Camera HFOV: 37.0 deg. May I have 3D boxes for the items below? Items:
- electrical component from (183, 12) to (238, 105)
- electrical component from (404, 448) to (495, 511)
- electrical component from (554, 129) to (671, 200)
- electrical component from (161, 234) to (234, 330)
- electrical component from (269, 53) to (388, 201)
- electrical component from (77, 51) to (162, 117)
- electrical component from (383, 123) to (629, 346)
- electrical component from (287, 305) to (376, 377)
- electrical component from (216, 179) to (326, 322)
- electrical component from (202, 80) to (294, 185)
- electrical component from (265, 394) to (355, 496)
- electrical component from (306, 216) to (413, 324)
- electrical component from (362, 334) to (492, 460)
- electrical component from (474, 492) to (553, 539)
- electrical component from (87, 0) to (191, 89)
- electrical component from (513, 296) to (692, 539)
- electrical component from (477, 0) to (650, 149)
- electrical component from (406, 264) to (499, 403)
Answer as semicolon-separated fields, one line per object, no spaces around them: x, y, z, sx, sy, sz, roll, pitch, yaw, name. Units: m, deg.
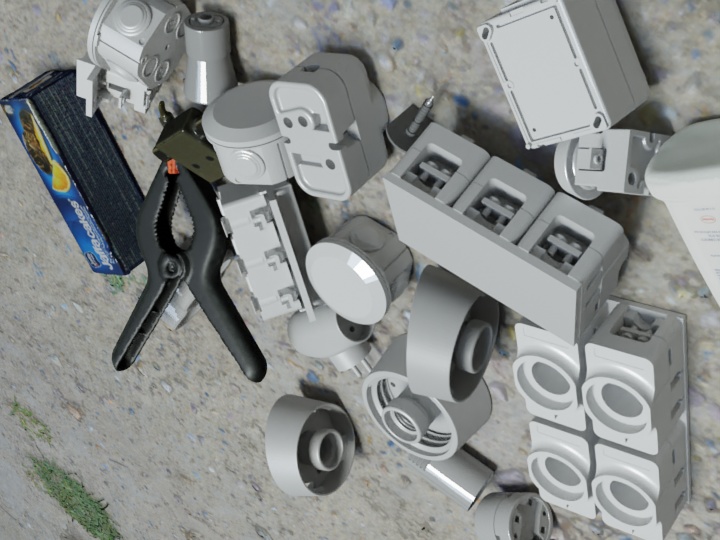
-0.118;-0.168;0.840;0.044;0.044;0.065;25;135;26;electrical component
0.077;0.177;0.976;0.081;0.043;0.043;34;143;16;electrical component
0.153;-0.066;0.656;0.055;0.066;0.048;10;97;49;electrical component
-0.179;-0.002;1.051;0.074;0.052;0.138;44;144;3;electrical component
-0.019;-0.107;0.783;0.054;0.059;0.095;13;133;37;electrical component
-0.198;-0.165;0.900;0.064;0.081;0.042;19;142;-2;electrical component
0.098;-0.027;0.723;0.150;0.061;0.089;32;163;23;electrical component
-0.016;0.063;0.959;0.077;0.043;0.079;-19;110;51;electrical component
-0.075;-0.021;0.908;0.078;0.063;0.121;-112;5;-57;electrical component
-0.077;-0.106;0.826;0.080;0.080;0.051;20;142;31;electrical component
-0.052;0.173;1.060;0.064;0.099;0.099;-1;124;38;electrical component
0.000;0.000;0.875;0.080;0.051;0.080;27;140;25;electrical component
0.052;0.115;0.927;0.108;0.060;0.108;27;140;25;electrical component
0.135;0.224;0.955;0.047;0.055;0.055;-9;118;53;electrical component
-0.171;-0.186;0.843;0.051;0.080;0.080;31;142;10;electrical component
0.180;0.110;0.793;0.105;0.060;0.186;16;135;35;electrical component
0.119;-0.129;0.628;0.062;0.061;0.096;-10;110;49;electrical component
0.065;0.050;0.823;0.064;0.099;0.099;16;135;26;electrical component
